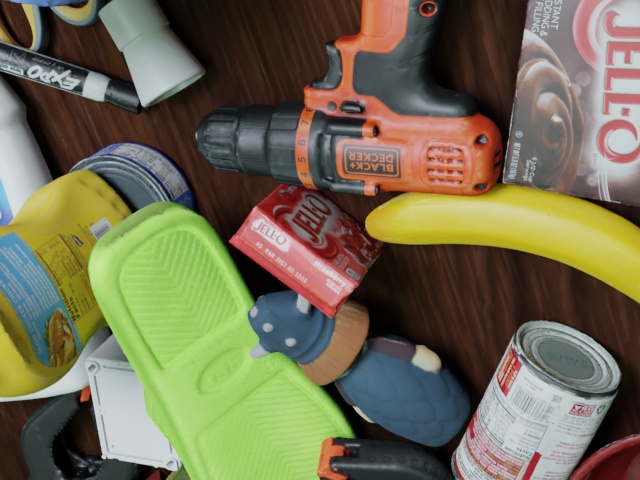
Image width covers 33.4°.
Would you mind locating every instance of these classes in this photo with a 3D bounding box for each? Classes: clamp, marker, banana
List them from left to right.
[{"bbox_3d":[-0.164,-0.104,0.672,0.121,0.020,0.020,18,120,0],"label":"marker"},{"bbox_3d":[-0.177,0.191,0.817,0.164,0.036,0.210,22,117,0],"label":"clamp"},{"bbox_3d":[0.080,0.172,0.688,0.171,0.039,0.120,37,115,-20],"label":"clamp"},{"bbox_3d":[0.123,0.002,0.609,0.198,0.037,0.070,21,119,12],"label":"banana"}]

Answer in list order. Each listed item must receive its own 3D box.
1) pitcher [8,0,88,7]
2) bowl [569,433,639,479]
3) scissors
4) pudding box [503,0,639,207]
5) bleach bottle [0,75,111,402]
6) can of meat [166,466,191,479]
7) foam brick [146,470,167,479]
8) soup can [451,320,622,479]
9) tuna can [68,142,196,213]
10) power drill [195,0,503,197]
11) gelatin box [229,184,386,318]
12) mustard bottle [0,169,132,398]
[{"bbox_3d":[-0.152,-0.177,0.516,0.145,0.242,0.149,-19,106,28],"label":"pitcher"},{"bbox_3d":[0.224,0.168,0.633,0.162,0.055,0.162,9,116,18],"label":"bowl"},{"bbox_3d":[-0.185,-0.209,0.648,0.096,0.016,0.202,2,114,20],"label":"scissors"},{"bbox_3d":[0.150,-0.078,0.559,0.090,0.039,0.113,12,117,17],"label":"pudding box"},{"bbox_3d":[-0.224,-0.016,0.727,0.103,0.068,0.251,-9,107,24],"label":"bleach bottle"},{"bbox_3d":[-0.069,0.198,0.740,0.058,0.102,0.084,-22,106,31],"label":"can of meat"},{"bbox_3d":[-0.128,0.219,0.779,0.078,0.053,0.051,-37,117,5],"label":"foam brick"},{"bbox_3d":[0.128,0.108,0.637,0.068,0.068,0.102,25,120,10],"label":"soup can"},{"bbox_3d":[-0.126,-0.020,0.701,0.086,0.033,0.086,9,116,18],"label":"tuna can"},{"bbox_3d":[0.010,-0.116,0.587,0.185,0.057,0.188,6,115,19],"label":"power drill"},{"bbox_3d":[-0.004,0.001,0.628,0.073,0.089,0.030,38,111,2],"label":"gelatin box"},{"bbox_3d":[-0.170,0.034,0.610,0.058,0.191,0.096,-18,106,28],"label":"mustard bottle"}]
